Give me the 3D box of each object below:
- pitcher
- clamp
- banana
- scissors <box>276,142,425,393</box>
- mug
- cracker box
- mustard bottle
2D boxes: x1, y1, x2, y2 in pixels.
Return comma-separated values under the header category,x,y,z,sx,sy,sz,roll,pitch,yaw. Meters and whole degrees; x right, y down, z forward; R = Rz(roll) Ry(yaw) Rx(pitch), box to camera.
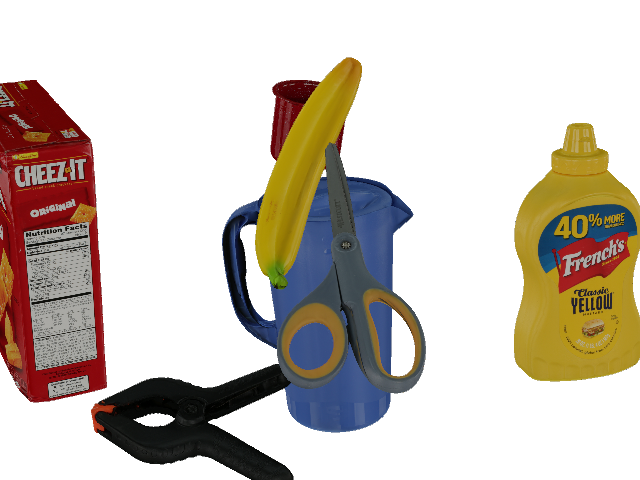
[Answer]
category,x,y,z,sx,sy,sz,roll,pitch,yaw
pitcher,0.001,0.065,1.073,0.144,0.243,0.149,-20,26,-36
clamp,-0.098,0.141,0.880,0.171,0.039,0.120,10,37,2
banana,-0.012,-0.049,0.838,0.037,0.197,0.070,27,-19,-31
scissors,0.001,0.017,0.670,0.096,0.202,0.016,-17,-39,-11
mug,-0.009,-0.136,1.239,0.093,0.081,0.117,17,27,18
cracker box,-0.233,-0.002,0.857,0.072,0.214,0.164,-11,28,-26
mustard bottle,0.194,0.007,0.804,0.096,0.192,0.058,-6,17,-10
